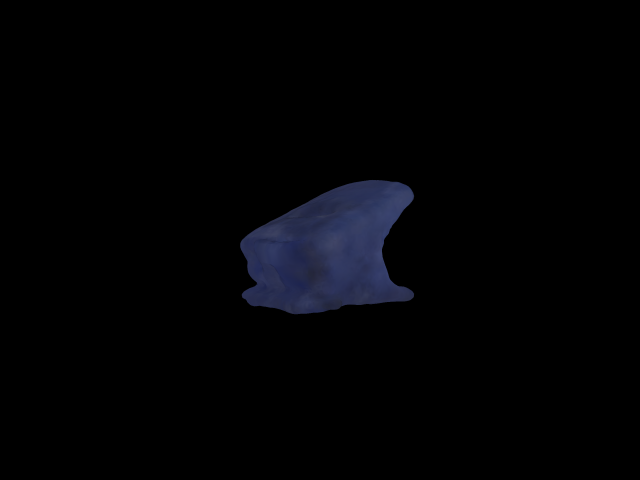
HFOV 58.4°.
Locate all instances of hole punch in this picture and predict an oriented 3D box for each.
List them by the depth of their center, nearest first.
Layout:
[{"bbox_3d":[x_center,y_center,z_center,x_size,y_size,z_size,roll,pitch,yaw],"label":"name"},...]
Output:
[{"bbox_3d":[0.004,0.001,0.400,0.101,0.091,0.108,0,0,-37],"label":"hole punch"}]
